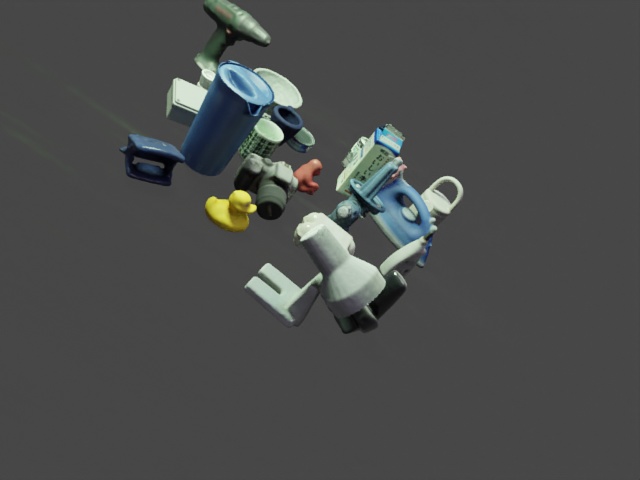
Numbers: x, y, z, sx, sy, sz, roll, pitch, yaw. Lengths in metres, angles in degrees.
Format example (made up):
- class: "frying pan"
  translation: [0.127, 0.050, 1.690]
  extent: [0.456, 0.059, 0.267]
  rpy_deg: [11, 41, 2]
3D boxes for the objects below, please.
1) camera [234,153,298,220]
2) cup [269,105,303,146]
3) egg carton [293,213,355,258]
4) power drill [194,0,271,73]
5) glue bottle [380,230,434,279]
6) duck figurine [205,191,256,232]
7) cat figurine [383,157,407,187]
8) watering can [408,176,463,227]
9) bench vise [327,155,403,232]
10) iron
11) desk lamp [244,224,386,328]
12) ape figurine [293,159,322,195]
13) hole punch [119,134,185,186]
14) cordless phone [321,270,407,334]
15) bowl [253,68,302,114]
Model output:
- class: "camera"
  translation: [-0.120, -0.123, 1.332]
  extent: [0.143, 0.100, 0.137]
  rpy_deg: [27, 37, -20]
- class: "cup"
  translation: [-0.104, -0.311, 1.560]
  extent: [0.092, 0.094, 0.117]
  rpy_deg: [27, 37, -19]
- class: "egg carton"
  translation: [0.012, 0.005, 1.347]
  extent: [0.150, 0.069, 0.107]
  rpy_deg: [38, 34, -5]
- class: "power drill"
  translation: [-0.253, -0.545, 1.574]
  extent: [0.229, 0.208, 0.076]
  rpy_deg: [49, 35, 11]
- class: "glue bottle"
  translation: [0.227, 0.034, 1.430]
  extent: [0.078, 0.173, 0.037]
  rpy_deg: [9, 45, -38]
- class: "duck figurine"
  translation: [-0.186, -0.072, 1.225]
  extent: [0.105, 0.086, 0.077]
  rpy_deg: [24, 38, -23]
- class: "cat figurine"
  translation: [0.197, -0.220, 1.730]
  extent: [0.128, 0.117, 0.067]
  rpy_deg: [29, 36, -17]
- class: "watering can"
  translation: [0.334, -0.099, 1.662]
  extent: [0.101, 0.193, 0.173]
  rpy_deg: [37, 34, -5]
- class: "bench vise"
  translation: [0.124, -0.106, 1.444]
  extent: [0.122, 0.219, 0.207]
  rpy_deg: [35, 35, -8]
- class: "iron"
  translation: [0.249, -0.064, 1.587]
  extent: [0.119, 0.141, 0.258]
  rpy_deg: [-13, 61, -50]
- class: "desk lamp"
  translation: [-0.006, 0.081, 1.118]
  extent: [0.203, 0.213, 0.118]
  rpy_deg: [40, 34, -1]
- class: "ape figurine"
  translation: [-0.027, -0.169, 1.480]
  extent: [0.076, 0.092, 0.077]
  rpy_deg: [19, 40, -28]
- class: "hole punch"
  translation: [-0.346, -0.180, 1.186]
  extent: [0.109, 0.091, 0.101]
  rpy_deg: [11, 44, -36]
- class: "cordless phone"
  translation: [0.102, 0.103, 1.222]
  extent: [0.094, 0.184, 0.147]
  rpy_deg: [-13, 61, -50]
- class: "bowl"
  translation: [-0.139, -0.416, 1.660]
  extent: [0.168, 0.074, 0.167]
  rpy_deg: [26, 37, -21]
